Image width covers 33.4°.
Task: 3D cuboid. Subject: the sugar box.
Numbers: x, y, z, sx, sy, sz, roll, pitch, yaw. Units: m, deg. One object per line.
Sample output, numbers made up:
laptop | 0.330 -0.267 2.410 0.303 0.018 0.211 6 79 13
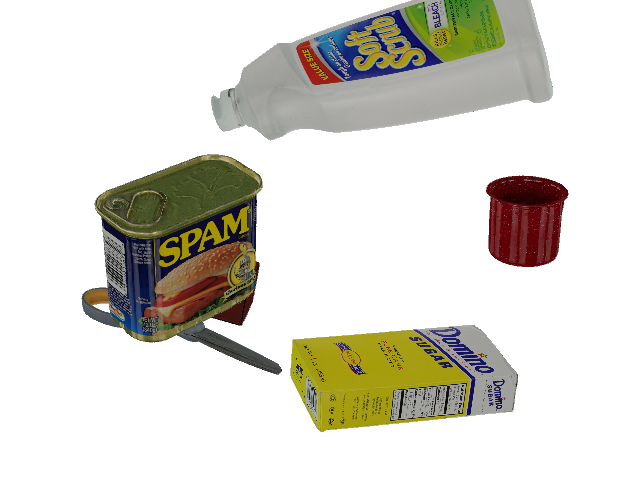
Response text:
sugar box | 0.070 0.116 0.921 0.176 0.048 0.093 -6 26 -15

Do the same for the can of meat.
can of meat | -0.086 0.005 0.666 0.101 0.084 0.058 -25 43 -36

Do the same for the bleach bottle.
bleach bottle | 0.039 -0.123 0.805 0.251 0.102 0.068 -14 -34 11

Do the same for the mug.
mug | 0.246 -0.025 1.249 0.093 0.081 0.117 21 33 39

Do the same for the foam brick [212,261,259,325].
foam brick | -0.109 0.046 1.115 0.078 0.051 0.053 16 31 4

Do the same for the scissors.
scissors | -0.102 0.063 0.878 0.202 0.016 0.096 12 26 22
